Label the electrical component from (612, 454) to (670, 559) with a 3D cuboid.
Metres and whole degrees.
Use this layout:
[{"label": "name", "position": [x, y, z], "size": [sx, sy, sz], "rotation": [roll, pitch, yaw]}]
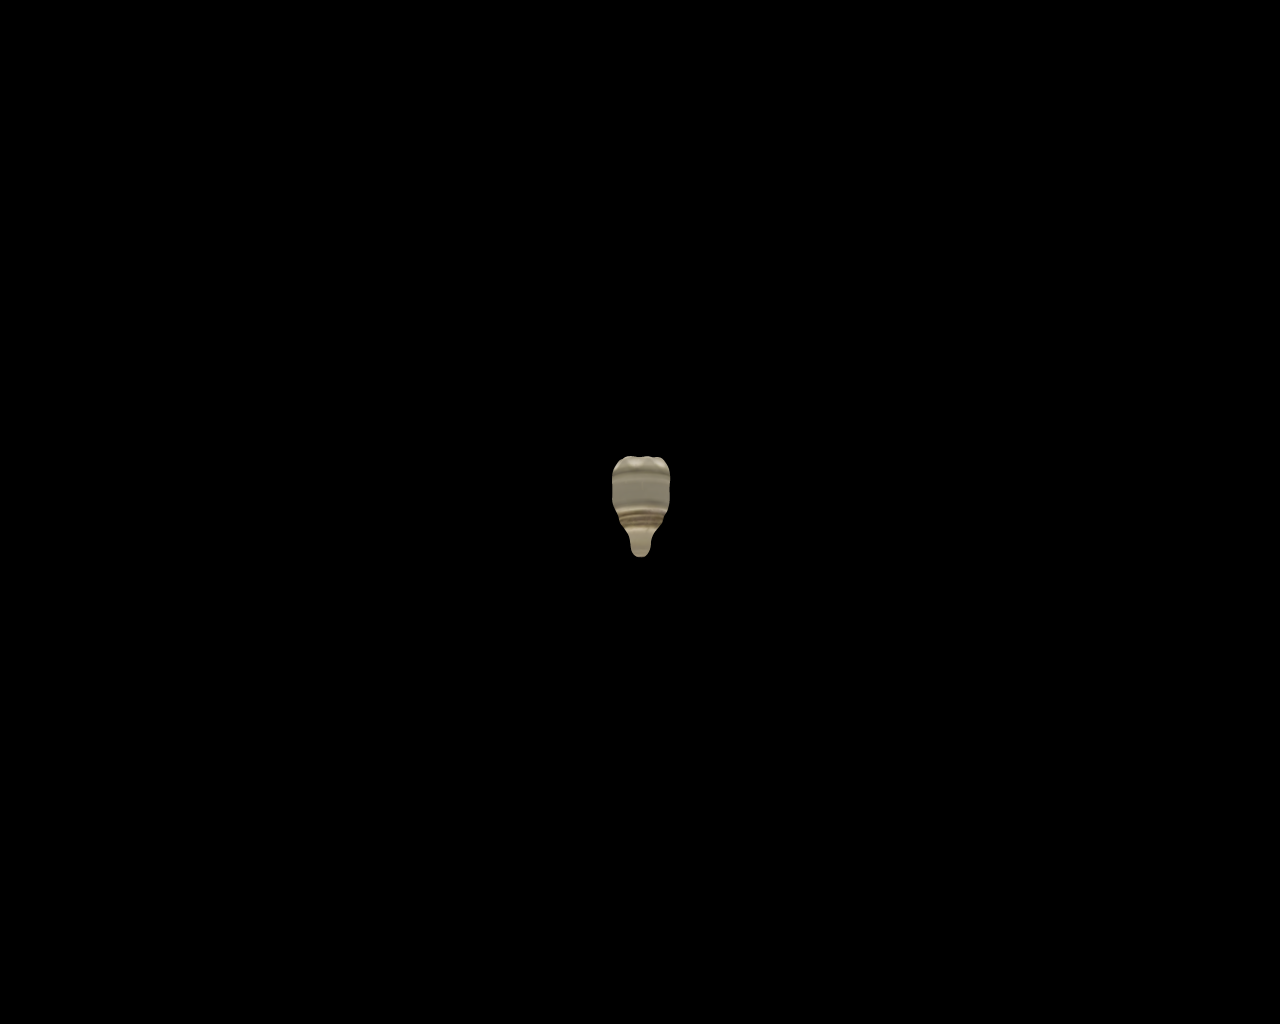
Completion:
[{"label": "electrical component", "position": [0.001, -0.003, 0.650], "size": [0.035, 0.061, 0.035], "rotation": [0, -9, 0]}]
